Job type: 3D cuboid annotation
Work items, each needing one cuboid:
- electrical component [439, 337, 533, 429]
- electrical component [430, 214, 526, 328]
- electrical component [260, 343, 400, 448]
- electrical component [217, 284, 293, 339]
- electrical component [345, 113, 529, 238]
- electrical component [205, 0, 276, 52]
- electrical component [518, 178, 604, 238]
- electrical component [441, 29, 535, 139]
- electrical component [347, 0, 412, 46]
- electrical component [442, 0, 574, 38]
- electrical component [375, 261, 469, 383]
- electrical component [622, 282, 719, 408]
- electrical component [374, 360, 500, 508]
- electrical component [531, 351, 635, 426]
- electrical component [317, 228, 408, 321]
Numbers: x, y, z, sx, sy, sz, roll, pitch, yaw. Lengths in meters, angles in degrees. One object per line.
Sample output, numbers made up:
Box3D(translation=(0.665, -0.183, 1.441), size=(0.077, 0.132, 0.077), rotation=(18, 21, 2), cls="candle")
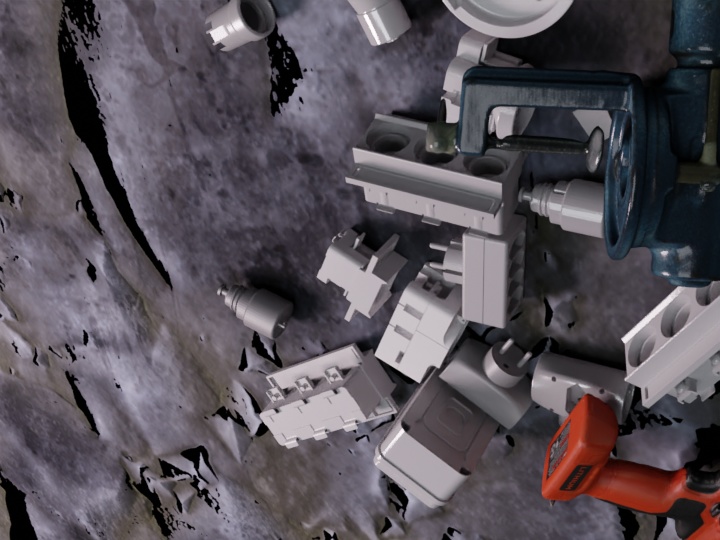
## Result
Box3D(translation=(0.120, 0.088, 0.932), size=(0.077, 0.043, 0.079), rotation=(37, 132, 4), cls="electrical component")
Box3D(translation=(0.092, -0.005, 0.883), size=(0.076, 0.047, 0.083), rotation=(13, 126, 23), cls="electrical component")
Box3D(translation=(-0.034, 0.126, 1.036), size=(0.121, 0.063, 0.078), rotation=(-23, 107, 39), cls="electrical component")
Box3D(translation=(-0.101, 0.035, 1.030), size=(0.078, 0.040, 0.040), rotation=(26, 130, 13), cls="electrical component")
Box3D(translation=(0.062, -0.073, 0.839), size=(0.121, 0.078, 0.063), rotation=(16, 143, 21), cls="electrical component")
Box3D(translation=(-0.098, -0.201, 0.871), size=(0.046, 0.040, 0.040), rotation=(-15, 112, 43), cls="electrical component")
Box3D(translation=(0.159, -0.050, 0.817), size=(0.078, 0.040, 0.040), rotation=(14, 126, 23), cls="electrical component")
Box3D(translation=(0.097, -0.130, 0.789), size=(0.057, 0.058, 0.078), rotation=(24, 128, 19), cls="electrical component")
Box3D(translation=(0.011, -0.202, 0.804), size=(0.044, 0.044, 0.065), rotation=(-12, 118, 36), cls="electrical component")
Box3D(translation=(0.106, -0.217, 0.722), size=(0.108, 0.060, 0.108), rotation=(16, 127, 22), cls="electrical component")
Box3D(translation=(0.059, 0.048, 0.936), size=(0.056, 0.050, 0.089), rotation=(31, 131, 10), cls="electrical component")
Box3D(translation=(0.260, 0.045, 0.805), size=(0.063, 0.078, 0.121), rotation=(24, 133, -14), cls="electrical component")
Box3D(translation=(0.071, 0.145, 0.953), size=(0.078, 0.113, 0.057), rotation=(37, 129, 4), cls="electrical component")
Box3D(translation=(0.187, 0.113, 0.908), size=(0.077, 0.043, 0.079), rotation=(13, 126, 23), cls="electrical component")
Box3D(translation=(0.000, 0.000, 0.946), size=(0.064, 0.042, 0.081), rotation=(34, 131, 11), cls="electrical component")
